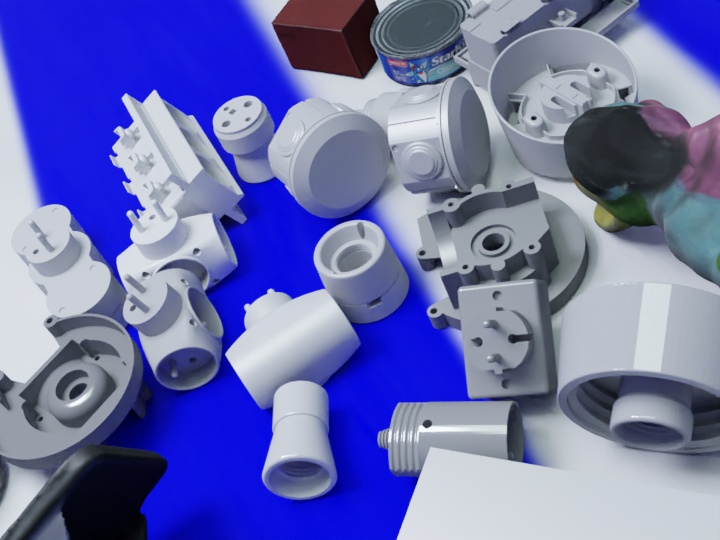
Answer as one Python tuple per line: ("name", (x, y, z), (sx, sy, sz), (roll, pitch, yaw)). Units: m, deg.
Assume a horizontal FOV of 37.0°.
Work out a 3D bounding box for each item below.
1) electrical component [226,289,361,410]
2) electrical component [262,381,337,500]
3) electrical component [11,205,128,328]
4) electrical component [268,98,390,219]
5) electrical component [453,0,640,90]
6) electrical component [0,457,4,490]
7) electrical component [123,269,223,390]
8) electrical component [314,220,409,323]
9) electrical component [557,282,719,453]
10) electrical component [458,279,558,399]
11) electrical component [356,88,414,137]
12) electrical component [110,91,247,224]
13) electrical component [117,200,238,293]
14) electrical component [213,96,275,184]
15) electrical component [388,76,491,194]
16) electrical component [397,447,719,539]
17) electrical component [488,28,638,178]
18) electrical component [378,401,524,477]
("electrical component", (-0.051, 0.041, 0.709), (0.077, 0.044, 0.079), (-33, 46, -7))
("electrical component", (-0.036, 0.100, 0.654), (0.044, 0.044, 0.065), (-15, 42, 12))
("electrical component", (-0.226, -0.008, 0.809), (0.052, 0.073, 0.138), (-36, 46, -9))
("electrical component", (-0.023, -0.082, 0.781), (0.080, 0.080, 0.051), (-38, 42, -10))
("electrical component", (0.138, -0.190, 0.815), (0.121, 0.063, 0.079), (-39, 47, -11))
("electrical component", (-0.286, 0.140, 0.722), (0.080, 0.051, 0.080), (-12, 48, 14))
("electrical component", (-0.133, 0.031, 0.730), (0.044, 0.079, 0.077), (-32, 45, 11))
("electrical component", (0.000, 0.000, 0.720), (0.055, 0.047, 0.055), (-12, 47, 14))
("electrical component", (0.155, 0.060, 0.562), (0.108, 0.108, 0.060), (2, 59, 25))
("electrical component", (0.081, 0.040, 0.614), (0.047, 0.077, 0.065), (-7, 86, 19))
("electrical component", (0.021, -0.113, 0.813), (0.062, 0.048, 0.048), (5, 53, 36))
("electrical component", (-0.147, -0.078, 0.840), (0.063, 0.079, 0.121), (-47, 45, 11))
("electrical component", (-0.139, -0.018, 0.775), (0.077, 0.079, 0.044), (-25, 42, 2))
("electrical component", (-0.085, -0.102, 0.841), (0.045, 0.055, 0.045), (-12, 47, 14))
("electrical component", (0.057, -0.092, 0.754), (0.051, 0.080, 0.080), (-6, 49, 26))
("electrical component", (0.111, 0.161, 0.522), (0.186, 0.060, 0.105), (5, 54, 28))
("electrical component", (0.143, -0.115, 0.745), (0.099, 0.064, 0.099), (-12, 47, 14))
("electrical component", (0.050, 0.097, 0.617), (0.081, 0.043, 0.043), (-3, 50, 21))
